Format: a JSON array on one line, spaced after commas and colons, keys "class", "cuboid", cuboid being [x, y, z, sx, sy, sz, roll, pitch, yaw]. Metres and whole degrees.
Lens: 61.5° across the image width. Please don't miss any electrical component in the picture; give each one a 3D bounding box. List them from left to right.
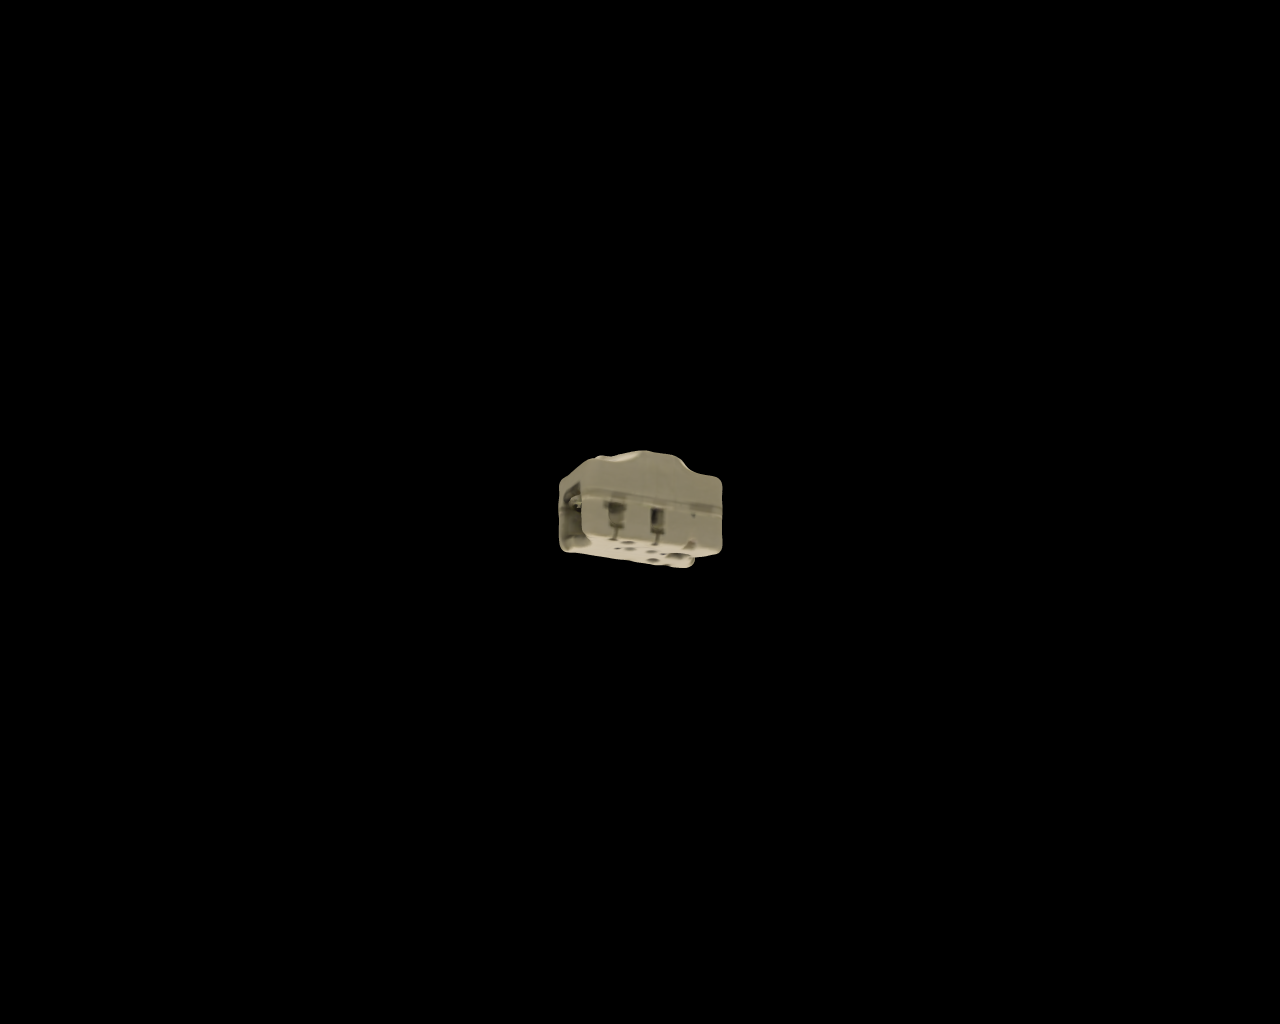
[{"class": "electrical component", "cuboid": [0.001, -0.003, 0.650, 0.089, 0.056, 0.050, 8, -19, -24]}]
